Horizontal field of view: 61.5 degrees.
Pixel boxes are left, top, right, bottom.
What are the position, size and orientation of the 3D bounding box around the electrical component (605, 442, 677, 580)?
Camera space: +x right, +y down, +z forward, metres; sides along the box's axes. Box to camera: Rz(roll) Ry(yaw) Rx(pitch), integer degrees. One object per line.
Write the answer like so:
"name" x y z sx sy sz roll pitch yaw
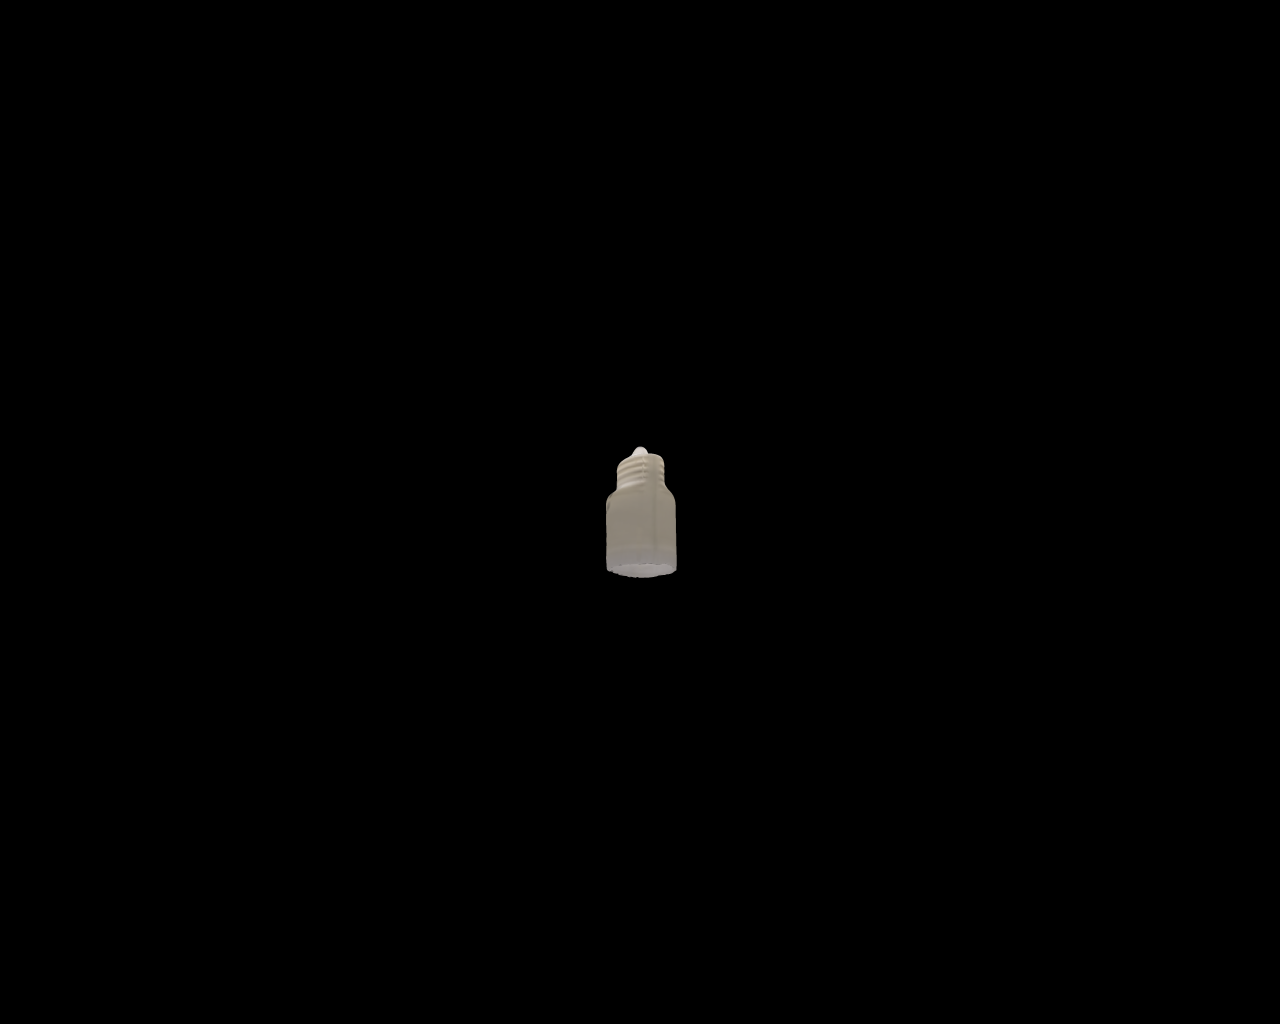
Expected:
"electrical component" 0.001 -0.003 0.650 0.043 0.081 0.043 0 -14 0
